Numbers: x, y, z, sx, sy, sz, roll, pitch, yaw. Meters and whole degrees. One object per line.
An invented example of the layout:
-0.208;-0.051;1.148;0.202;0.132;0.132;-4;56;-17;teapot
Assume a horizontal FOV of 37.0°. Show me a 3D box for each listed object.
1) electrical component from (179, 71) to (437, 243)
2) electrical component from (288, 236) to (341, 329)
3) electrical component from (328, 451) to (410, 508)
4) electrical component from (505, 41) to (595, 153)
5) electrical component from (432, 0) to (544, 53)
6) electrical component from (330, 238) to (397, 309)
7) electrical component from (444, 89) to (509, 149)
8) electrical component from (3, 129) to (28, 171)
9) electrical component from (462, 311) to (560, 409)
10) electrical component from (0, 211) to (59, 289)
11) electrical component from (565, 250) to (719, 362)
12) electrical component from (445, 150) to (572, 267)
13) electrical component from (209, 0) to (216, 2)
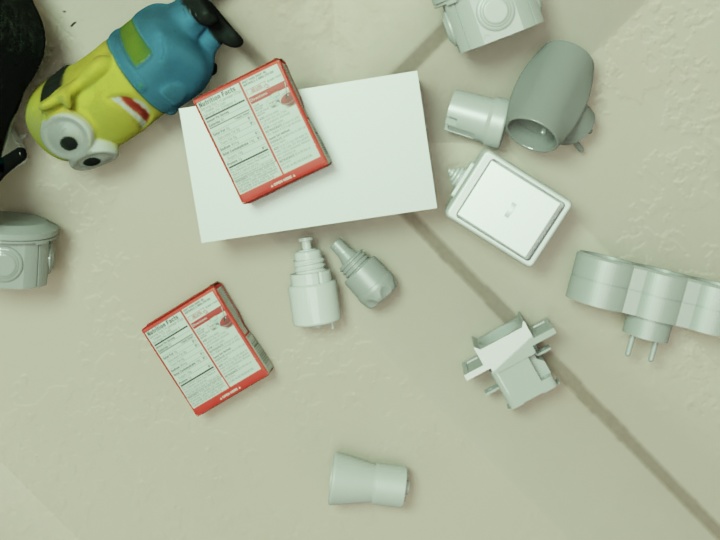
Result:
-0.038;-0.089;0.857;0.186;0.060;0.105;-8;96;5;electrical component
-0.039;0.012;0.880;0.040;0.040;0.078;-7;96;5;electrical component
0.008;0.177;0.896;0.065;0.044;0.044;7;97;-2;electrical component
0.158;-0.124;0.842;0.079;0.043;0.077;42;66;-35;electrical component
0.100;-0.202;0.825;0.080;0.080;0.051;-20;100;6;electrical component
0.000;0.000;0.878;0.035;0.035;0.061;-42;90;8;electrical component
0.094;-0.121;0.855;0.046;0.040;0.040;17;98;7;electrical component
-0.312;-0.090;0.887;0.078;0.040;0.040;-31;94;8;electrical component
0.126;0.075;0.875;0.081;0.042;0.063;-29;97;8;electrical component
-0.288;-0.017;0.875;0.080;0.080;0.051;7;103;3;electrical component
0.232;0.036;0.856;0.138;0.052;0.073;14;97;2;electrical component
0.111;-0.053;0.850;0.096;0.061;0.061;32;98;0;electrical component
-0.127;-0.247;0.859;0.035;0.035;0.061;-26;91;7;electrical component
